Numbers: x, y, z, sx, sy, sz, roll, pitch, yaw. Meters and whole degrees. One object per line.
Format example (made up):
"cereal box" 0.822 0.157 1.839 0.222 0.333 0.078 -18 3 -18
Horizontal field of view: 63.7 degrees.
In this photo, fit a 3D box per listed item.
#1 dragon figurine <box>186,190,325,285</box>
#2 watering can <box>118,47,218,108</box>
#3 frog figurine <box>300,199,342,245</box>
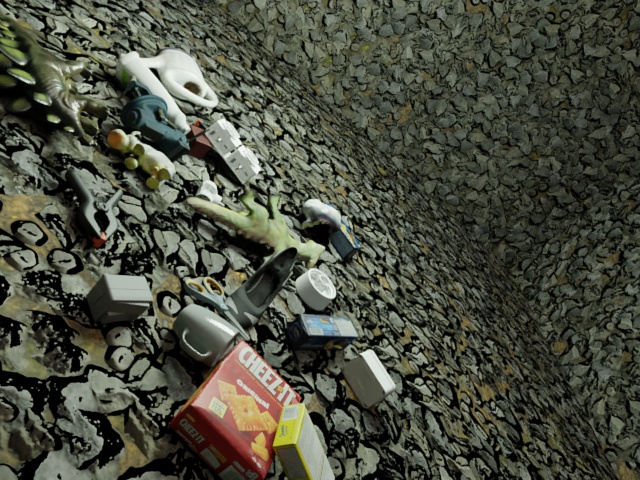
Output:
"dragon figurine" -0.143 0.008 1.311 0.410 0.120 0.246 1 57 -48
"watering can" -0.469 -0.531 1.612 0.344 0.102 0.229 23 31 -42
"frog figurine" 0.005 -0.084 1.673 0.137 0.120 0.163 19 42 -13
